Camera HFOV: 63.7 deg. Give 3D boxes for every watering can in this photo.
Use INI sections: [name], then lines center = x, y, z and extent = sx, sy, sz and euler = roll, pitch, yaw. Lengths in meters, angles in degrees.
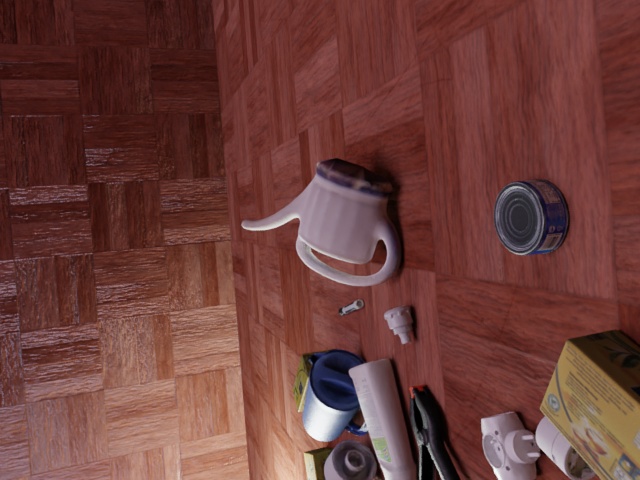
[watering can]
center = 0.003, -0.049, 0.978
extent = 0.350, 0.104, 0.222
euler = 23, 107, 25
